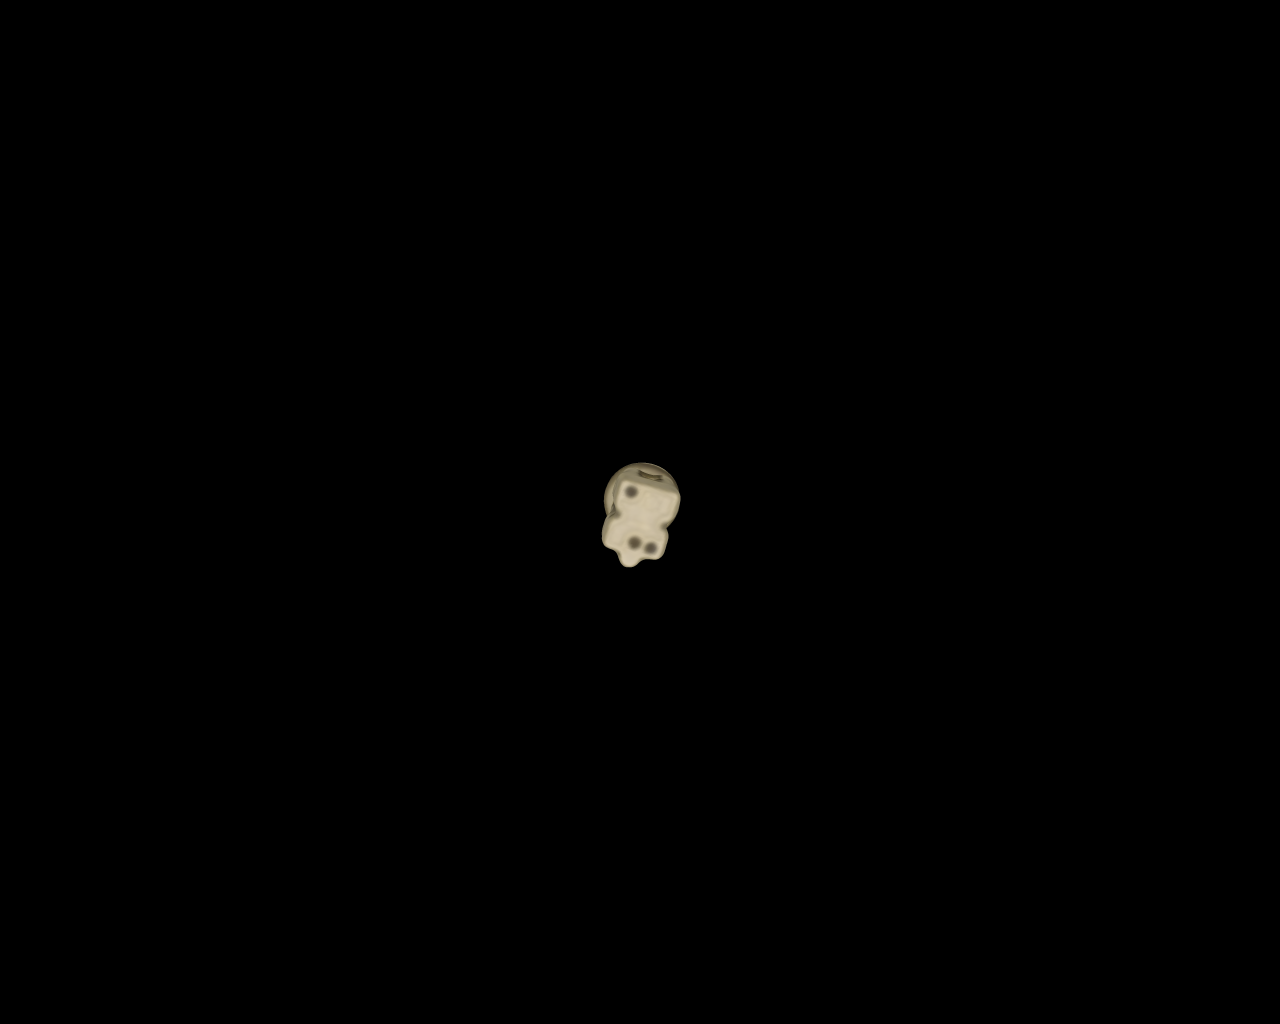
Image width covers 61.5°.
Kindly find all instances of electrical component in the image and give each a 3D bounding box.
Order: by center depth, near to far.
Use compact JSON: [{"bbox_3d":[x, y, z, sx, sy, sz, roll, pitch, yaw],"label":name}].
[{"bbox_3d":[0.001,-0.003,0.650,0.048,0.066,0.055,17,16,-5],"label":"electrical component"}]
